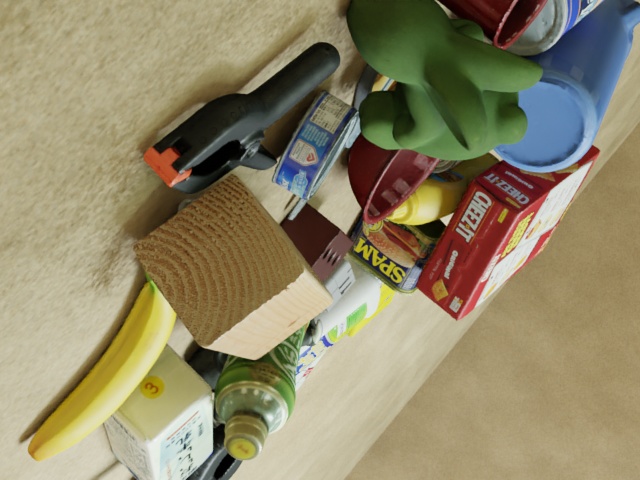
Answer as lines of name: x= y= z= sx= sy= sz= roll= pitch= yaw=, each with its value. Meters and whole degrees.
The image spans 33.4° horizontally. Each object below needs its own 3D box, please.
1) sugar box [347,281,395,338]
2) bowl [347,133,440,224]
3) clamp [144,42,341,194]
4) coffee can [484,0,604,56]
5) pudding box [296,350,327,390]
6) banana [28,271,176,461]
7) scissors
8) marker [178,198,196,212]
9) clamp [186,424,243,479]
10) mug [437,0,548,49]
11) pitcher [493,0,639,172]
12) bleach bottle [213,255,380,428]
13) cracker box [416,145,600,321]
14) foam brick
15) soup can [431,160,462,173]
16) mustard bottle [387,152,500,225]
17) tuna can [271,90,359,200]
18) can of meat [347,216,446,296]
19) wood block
sugar box: x=0.074 y=0.047 z=1.403 sx=0.093 sy=0.048 sz=0.176 roll=-40 pitch=163 yaw=-32
bowl: x=0.076 y=-0.094 z=1.044 sx=0.162 sy=0.055 sz=0.162 roll=-46 pitch=165 yaw=-17
clamp: x=-0.051 y=-0.082 z=0.734 sx=0.120 sy=0.039 sz=0.171 roll=-58 pitch=167 yaw=28
coffee can: x=0.215 y=-0.246 z=0.987 sx=0.140 sy=0.103 sz=0.103 roll=-40 pitch=162 yaw=-35
pudding box: x=-0.027 y=0.146 z=1.366 sx=0.113 sy=0.039 sz=0.090 roll=-54 pitch=164 yaw=8
banana: x=-0.164 y=0.097 z=0.851 sx=0.069 sy=0.037 sz=0.198 roll=11 pitch=118 yaw=-52
scissors: x=0.025 y=-0.104 z=0.951 sx=0.202 sy=0.016 sz=0.096 roll=-51 pitch=164 yaw=1
marker: x=-0.076 y=-0.023 z=0.842 sx=0.020 sy=0.020 sz=0.121 roll=-54 pitch=165 yaw=14
clamp: x=-0.132 y=0.268 z=1.153 sx=0.209 sy=0.036 sz=0.164 roll=-48 pitch=158 yaw=-21
mug: x=0.141 y=-0.221 z=0.874 sx=0.093 sy=0.081 sz=0.117 roll=-48 pitch=165 yaw=-8
pitcher: x=0.228 y=-0.164 z=1.078 sx=0.242 sy=0.145 sz=0.149 roll=-57 pitch=169 yaw=-53
bleach bottle: x=-0.037 y=0.128 z=1.247 sx=0.250 sy=0.068 sz=0.102 roll=-42 pitch=163 yaw=-21
cracker box: x=0.212 y=-0.025 z=1.201 sx=0.213 sy=0.072 sz=0.164 roll=-31 pitch=152 yaw=-47
foam brick: x=-0.007 y=0.001 z=1.041 sx=0.053 sy=0.051 sz=0.078 roll=-51 pitch=165 yaw=1
soup can: x=0.143 y=-0.117 z=1.159 sx=0.102 sy=0.068 sz=0.069 roll=-30 pitch=155 yaw=-53
mustard bottle: x=0.121 y=-0.059 z=1.184 sx=0.191 sy=0.096 sz=0.058 roll=-29 pitch=129 yaw=-52
tuna can: x=-0.003 y=-0.076 z=0.859 sx=0.086 sy=0.034 sz=0.086 roll=-60 pitch=177 yaw=-5
can of meat: x=0.089 y=-0.001 z=1.225 sx=0.057 sy=0.102 sz=0.084 roll=-30 pitch=153 yaw=-52
wood block: x=-0.058 y=0.029 z=0.823 sx=0.091 sy=0.090 sz=0.206 roll=-37 pitch=169 yaw=-1
